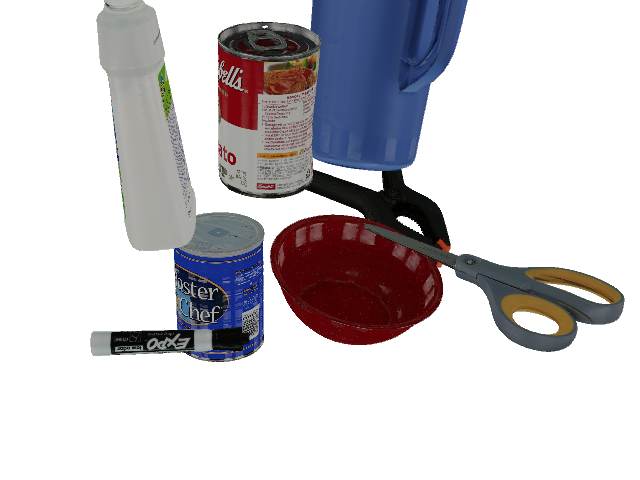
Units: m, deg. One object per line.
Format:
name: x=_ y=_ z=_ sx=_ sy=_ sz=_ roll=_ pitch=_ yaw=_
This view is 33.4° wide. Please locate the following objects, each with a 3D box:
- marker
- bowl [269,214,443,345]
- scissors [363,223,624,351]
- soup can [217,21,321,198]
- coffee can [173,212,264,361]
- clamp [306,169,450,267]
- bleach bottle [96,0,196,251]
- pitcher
marker: x=-0.115 y=0.078 z=0.822 sx=0.121 sy=0.020 sz=0.020 roll=-2 pitch=0 yaw=-1
bowl: x=0.028 y=0.046 z=0.983 sx=0.162 sy=0.055 sz=0.162 roll=10 pitch=36 yaw=-7
scissors: x=0.103 y=0.030 z=0.731 sx=0.202 sy=0.016 sz=0.096 roll=13 pitch=33 yaw=24
soup can: x=-0.035 y=-0.088 z=0.720 sx=0.068 sy=0.102 sz=0.068 roll=2 pitch=30 yaw=-2
coffee can: x=-0.115 y=0.052 z=1.216 sx=0.103 sy=0.140 sz=0.103 roll=1 pitch=26 yaw=-1
clamp: x=0.070 y=-0.044 z=1.262 sx=0.164 sy=0.036 sz=0.210 roll=-16 pitch=52 yaw=-29
bleach bottle: x=-0.158 y=-0.117 z=0.952 sx=0.068 sy=0.251 sz=0.102 roll=-6 pitch=37 yaw=-4
pitcher: x=0.057 y=-0.189 z=0.973 sx=0.145 sy=0.243 sz=0.149 roll=8 pitch=14 yaw=5
